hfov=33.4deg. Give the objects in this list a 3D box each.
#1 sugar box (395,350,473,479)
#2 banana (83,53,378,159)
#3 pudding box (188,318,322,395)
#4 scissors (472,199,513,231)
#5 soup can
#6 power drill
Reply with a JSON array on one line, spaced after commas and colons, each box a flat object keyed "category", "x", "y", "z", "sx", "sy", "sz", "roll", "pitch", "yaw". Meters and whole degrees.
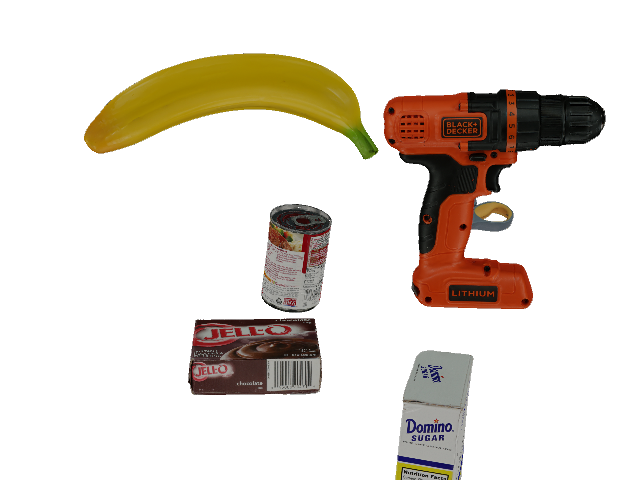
[{"category": "sugar box", "x": 0.073, "y": 0.173, "z": 0.735, "sx": 0.048, "sy": 0.176, "sz": 0.093, "roll": 5, "pitch": 16, "yaw": 11}, {"category": "banana", "x": -0.056, "y": -0.091, "z": 0.704, "sx": 0.197, "sy": 0.069, "sz": 0.037, "roll": -1, "pitch": -21, "yaw": -16}, {"category": "pudding box", "x": -0.057, "y": 0.101, "z": 0.939, "sx": 0.113, "sy": 0.039, "sz": 0.090, "roll": 1, "pitch": 19, "yaw": -4}, {"category": "scissors", "x": 0.146, "y": -0.027, "z": 1.217, "sx": 0.201, "sy": 0.016, "sz": 0.096, "roll": -12, "pitch": 40, "yaw": -46}, {"category": "soup can", "x": -0.027, "y": 0.020, "z": 1.177, "sx": 0.068, "sy": 0.102, "sz": 0.068, "roll": 6, "pitch": 26, "yaw": -3}, {"category": "power drill", "x": 0.148, "y": -0.036, "z": 0.919, "sx": 0.184, "sy": 0.188, "sz": 0.057, "roll": 1, "pitch": 16, "yaw": 9}]
